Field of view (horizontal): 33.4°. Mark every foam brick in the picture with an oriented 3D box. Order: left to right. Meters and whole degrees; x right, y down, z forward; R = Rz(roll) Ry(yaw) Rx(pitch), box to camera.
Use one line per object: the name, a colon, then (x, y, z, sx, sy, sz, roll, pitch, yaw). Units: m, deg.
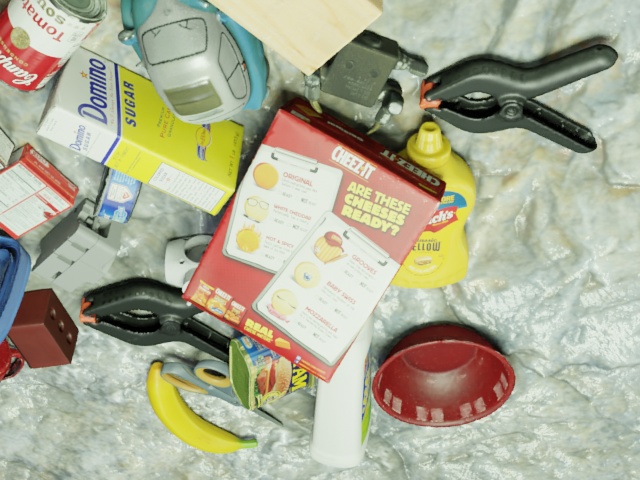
foam brick: (-0.315, 0.100, 1.206, 0.051, 0.053, 0.078, -9, 136, 12)

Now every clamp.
clamp: (-0.158, 0.078, 1.183, 0.209, 0.036, 0.165, 9, 134, -11)
clamp: (0.177, -0.132, 0.943, 0.171, 0.039, 0.120, 7, 135, -3)

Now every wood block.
wood block: (-0.055, -0.234, 0.818, 0.205, 0.091, 0.090, 34, 129, -28)

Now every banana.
banana: (-0.163, 0.218, 1.331, 0.070, 0.037, 0.197, -37, 126, 11)

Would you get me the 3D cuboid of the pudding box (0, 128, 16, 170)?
pudding box: (-0.360, -0.104, 1.010, 0.090, 0.039, 0.113, -17, 134, 18)

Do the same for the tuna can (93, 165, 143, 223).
tuna can: (-0.187, -0.060, 1.009, 0.033, 0.086, 0.086, 16, 135, -15)

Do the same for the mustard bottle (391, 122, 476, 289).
mustard bottle: (0.101, -0.035, 1.034, 0.096, 0.058, 0.192, 1, 135, 3)

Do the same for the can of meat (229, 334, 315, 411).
can of meat: (-0.054, 0.137, 1.197, 0.083, 0.057, 0.102, -21, 141, -22)

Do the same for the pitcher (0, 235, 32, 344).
pitcher: (-0.392, 0.098, 1.071, 0.144, 0.242, 0.149, 19, 140, -19)

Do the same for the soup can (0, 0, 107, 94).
soup can: (-0.234, -0.180, 0.901, 0.068, 0.068, 0.102, 33, 128, -27)

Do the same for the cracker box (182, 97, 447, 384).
cracker box: (-0.006, 0.001, 0.985, 0.164, 0.072, 0.214, 30, 113, 2)

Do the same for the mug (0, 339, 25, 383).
mug: (-0.400, 0.149, 1.245, 0.117, 0.093, 0.082, 1, 139, -42)

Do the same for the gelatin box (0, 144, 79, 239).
gelatin box: (-0.299, -0.048, 1.068, 0.089, 0.030, 0.073, -26, 127, 26)

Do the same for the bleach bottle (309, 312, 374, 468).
bleach bottle: (0.027, 0.145, 1.191, 0.068, 0.102, 0.251, 9, 137, 8)

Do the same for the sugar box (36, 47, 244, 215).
sugar box: (-0.157, -0.100, 0.961, 0.176, 0.093, 0.048, 26, 131, -22)

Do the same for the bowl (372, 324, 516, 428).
bowl: (0.138, 0.146, 1.216, 0.162, 0.055, 0.162, 0, 136, 0)

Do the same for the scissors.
scissors: (-0.096, 0.184, 1.280, 0.201, 0.016, 0.096, 27, 145, -30)
